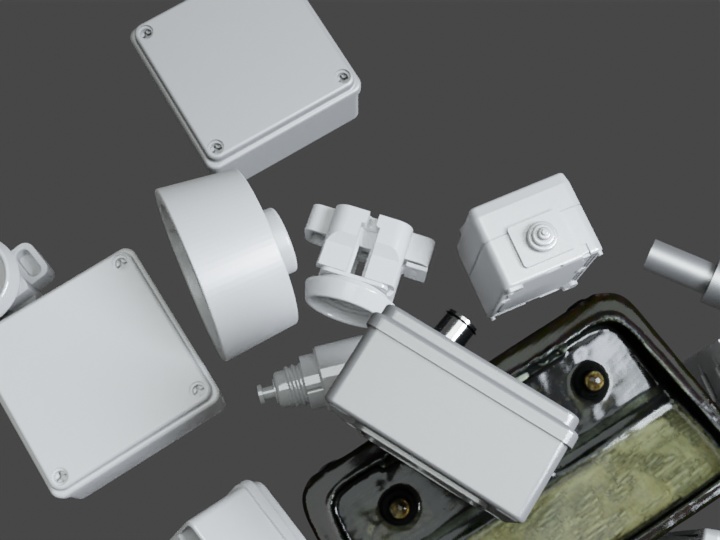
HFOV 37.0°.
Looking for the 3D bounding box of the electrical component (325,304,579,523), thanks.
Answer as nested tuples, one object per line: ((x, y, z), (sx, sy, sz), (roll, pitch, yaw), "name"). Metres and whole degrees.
((0.044, 0.075, 0.534), (0.109, 0.108, 0.056), (31, 81, 10), "electrical component")

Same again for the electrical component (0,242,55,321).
((-0.229, 0.012, 0.649), (0.078, 0.057, 0.058), (-39, 78, -10), "electrical component")

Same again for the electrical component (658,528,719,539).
((0.193, 0.177, 0.586), (0.061, 0.096, 0.061), (18, 75, 5), "electrical component")

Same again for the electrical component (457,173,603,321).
((0.097, -0.017, 0.637), (0.062, 0.096, 0.061), (-22, 77, -6), "electrical component")

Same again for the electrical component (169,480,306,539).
((-0.065, 0.187, 0.574), (0.108, 0.108, 0.056), (50, 38, 12), "electrical component")

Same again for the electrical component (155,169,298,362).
((-0.072, -0.007, 0.632), (0.060, 0.108, 0.108), (-22, 76, -12), "electrical component")

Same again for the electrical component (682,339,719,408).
((0.274, 0.051, 0.623), (0.150, 0.089, 0.061), (-21, 76, -6), "electrical component")

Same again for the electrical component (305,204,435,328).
((0.000, 0.000, 0.654), (0.078, 0.058, 0.057), (17, 73, 4), "electrical component")

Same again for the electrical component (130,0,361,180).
((-0.072, -0.125, 0.687), (0.109, 0.056, 0.108), (-30, 77, -8), "electrical component")

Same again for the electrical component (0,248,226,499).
((-0.153, 0.062, 0.636), (0.109, 0.056, 0.108), (-32, 77, -8), "electrical component")

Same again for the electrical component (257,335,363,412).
((-0.022, 0.065, 0.644), (0.078, 0.040, 0.040), (-14, 75, -3), "electrical component")
